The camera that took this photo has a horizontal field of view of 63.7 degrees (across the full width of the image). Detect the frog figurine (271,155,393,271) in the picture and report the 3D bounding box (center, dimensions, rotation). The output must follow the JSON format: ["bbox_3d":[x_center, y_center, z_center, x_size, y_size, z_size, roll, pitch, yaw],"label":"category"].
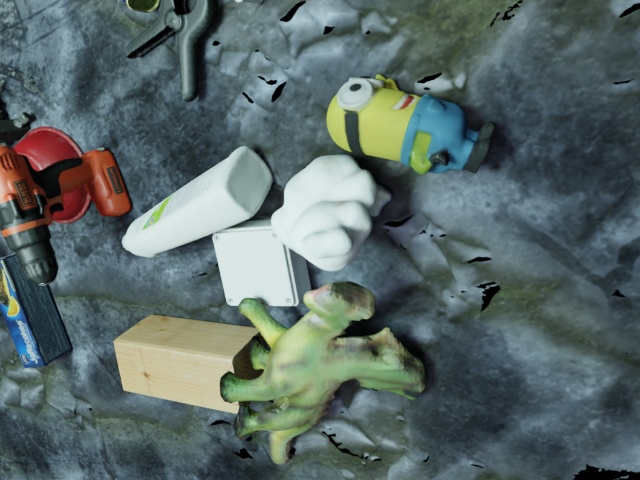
[{"bbox_3d":[0.002,-0.029,0.581,0.136,0.161,0.122,-18,97,27],"label":"frog figurine"}]

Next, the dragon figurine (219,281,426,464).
[{"bbox_3d":[0.014,0.190,0.667,0.242,0.125,0.400,-1,132,12],"label":"dragon figurine"}]
